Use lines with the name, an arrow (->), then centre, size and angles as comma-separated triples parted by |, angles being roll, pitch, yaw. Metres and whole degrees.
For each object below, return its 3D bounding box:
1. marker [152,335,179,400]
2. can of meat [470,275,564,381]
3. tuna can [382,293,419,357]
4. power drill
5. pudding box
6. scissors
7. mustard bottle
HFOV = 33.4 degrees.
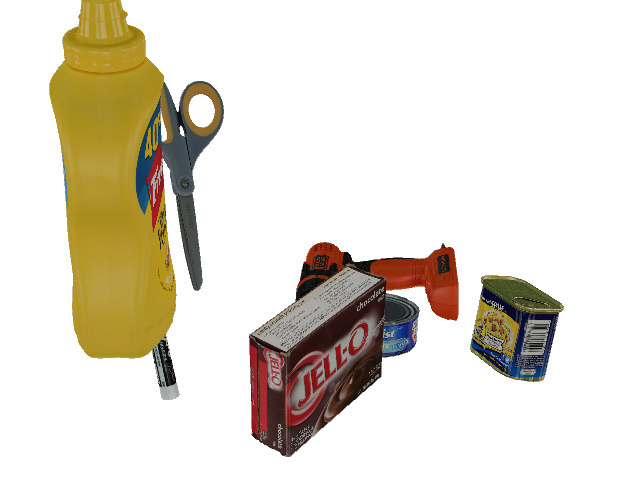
marker -> -0.167, 0.106, 1.101 | 0.020, 0.121, 0.020 | -9, 14, 2
can of meat -> 0.207, 0.094, 1.142 | 0.057, 0.084, 0.102 | 2, 17, -24
tuna can -> 0.044, 0.074, 0.946 | 0.086, 0.034, 0.086 | 2, 15, -1
power drill -> 0.065, 0.057, 1.241 | 0.187, 0.057, 0.184 | 1, 28, 5
pudding box -> -0.001, 0.080, 0.735 | 0.039, 0.090, 0.113 | 23, 39, 29
scissors -> -0.111, -0.063, 0.977 | 0.096, 0.202, 0.016 | -21, -3, -28
mustard bottle -> -0.111, -0.038, 0.572 | 0.058, 0.192, 0.096 | 1, 31, 0
